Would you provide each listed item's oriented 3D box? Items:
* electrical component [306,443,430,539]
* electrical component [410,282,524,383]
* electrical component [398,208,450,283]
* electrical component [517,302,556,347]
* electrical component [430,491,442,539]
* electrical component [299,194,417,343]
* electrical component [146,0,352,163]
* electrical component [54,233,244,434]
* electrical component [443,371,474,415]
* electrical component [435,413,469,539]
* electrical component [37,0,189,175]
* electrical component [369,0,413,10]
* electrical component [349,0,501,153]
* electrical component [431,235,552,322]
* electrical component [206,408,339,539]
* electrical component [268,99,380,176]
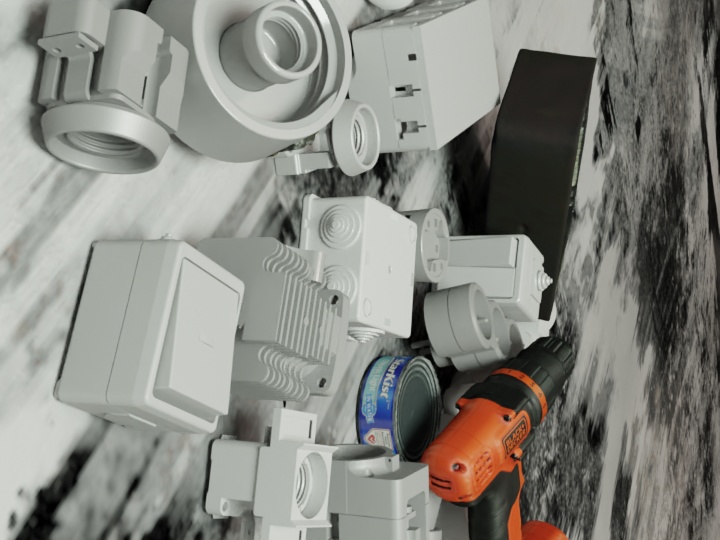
[{"bbox_3d":[-0.006,0.141,0.671,0.050,0.089,0.055,-5,95,-64],"label":"electrical component"},{"bbox_3d":[0.078,0.057,0.864,0.138,0.074,0.052,39,42,-57],"label":"electrical component"},{"bbox_3d":[0.035,-0.018,0.806,0.055,0.047,0.055,2,88,-64],"label":"electrical component"},{"bbox_3d":[0.152,0.076,1.035,0.074,0.052,0.138,31,63,-60],"label":"electrical component"},{"bbox_3d":[0.040,0.190,0.816,0.045,0.045,0.055,17,75,-63],"label":"electrical component"},{"bbox_3d":[0.000,0.000,0.732,0.100,0.048,0.099,23,68,-61],"label":"electrical component"},{"bbox_3d":[-0.053,-0.114,0.566,0.108,0.060,0.108,4,83,-38],"label":"electrical component"},{"bbox_3d":[-0.095,0.027,0.523,0.062,0.061,0.096,41,54,-57],"label":"electrical component"},{"bbox_3d":[0.101,0.102,0.944,0.062,0.048,0.048,-66,145,-52],"label":"electrical component"},{"bbox_3d":[0.087,0.174,0.895,0.108,0.060,0.108,1,88,-64],"label":"electrical component"},{"bbox_3d":[-0.114,-0.079,0.493,0.078,0.058,0.057,35,56,-59],"label":"electrical component"},{"bbox_3d":[0.029,-0.223,0.801,0.062,0.048,0.048,-56,138,-59],"label":"electrical component"},{"bbox_3d":[0.051,-0.152,0.823,0.150,0.062,0.089,-41,125,-57],"label":"electrical component"},{"bbox_3d":[0.113,0.006,0.907,0.061,0.096,0.061,39,55,-57],"label":"electrical component"},{"bbox_3d":[-0.051,0.119,0.609,0.042,0.064,0.081,26,67,-62],"label":"electrical component"},{"bbox_3d":[-0.020,-0.083,0.684,0.066,0.055,0.048,-31,117,-60],"label":"electrical component"}]
